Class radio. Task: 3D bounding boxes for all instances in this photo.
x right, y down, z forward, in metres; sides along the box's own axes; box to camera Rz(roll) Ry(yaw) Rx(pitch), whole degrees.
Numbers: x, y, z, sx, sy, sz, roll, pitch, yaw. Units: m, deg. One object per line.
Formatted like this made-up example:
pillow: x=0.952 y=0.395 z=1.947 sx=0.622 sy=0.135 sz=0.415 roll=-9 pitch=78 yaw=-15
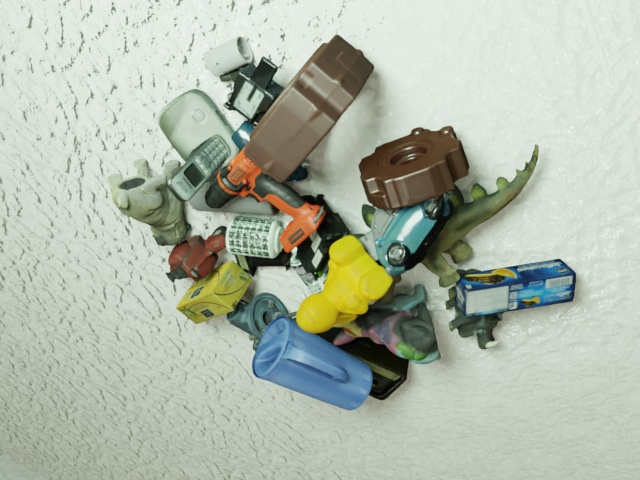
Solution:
radio: x=0.080 y=0.280 z=1.256 sx=0.230 sy=0.073 sz=0.131 roll=26 pitch=131 yaw=-3

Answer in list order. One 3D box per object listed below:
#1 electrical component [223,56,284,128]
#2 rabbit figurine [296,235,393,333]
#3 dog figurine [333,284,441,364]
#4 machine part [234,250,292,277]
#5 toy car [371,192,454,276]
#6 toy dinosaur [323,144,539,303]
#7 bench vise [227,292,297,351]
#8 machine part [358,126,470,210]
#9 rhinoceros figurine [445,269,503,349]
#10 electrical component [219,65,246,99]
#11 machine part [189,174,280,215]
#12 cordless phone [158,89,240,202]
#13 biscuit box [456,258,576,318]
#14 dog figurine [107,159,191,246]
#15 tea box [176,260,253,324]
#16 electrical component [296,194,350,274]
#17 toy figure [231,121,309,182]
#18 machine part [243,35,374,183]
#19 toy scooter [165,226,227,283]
electrical component: x=-0.101 y=-0.247 z=0.871 sx=0.075 sy=0.048 sz=0.119 roll=34 pitch=129 yaw=-2
rabbit figurine: x=0.027 y=0.095 z=0.944 sx=0.122 sy=0.173 sz=0.162 roll=46 pitch=167 yaw=10
dog figurine: x=0.123 y=0.185 z=1.105 sx=0.219 sy=0.192 sz=0.108 roll=-16 pitch=129 yaw=10
machine part: x=-0.124 y=0.039 z=1.155 sx=0.139 sy=0.039 sz=0.084 roll=-3 pitch=118 yaw=23
toy car: x=0.137 y=-0.026 z=0.868 sx=0.103 sy=0.109 sz=0.161 roll=37 pitch=109 yaw=22
toy dinosaur: x=0.187 y=-0.013 z=0.967 sx=0.472 sy=0.105 sz=0.198 roll=-26 pitch=113 yaw=28
bench vise: x=-0.084 y=0.196 z=1.217 sx=0.241 sy=0.129 sz=0.223 roll=-25 pitch=119 yaw=37
machine part: x=0.144 y=-0.117 z=0.846 sx=0.179 sy=0.179 sz=0.056 roll=-11 pitch=121 yaw=25
rhinoceros figurine: x=0.308 y=0.137 z=1.071 sx=0.112 sy=0.073 sz=0.190 roll=-12 pitch=120 yaw=10
electrical component: x=-0.122 y=-0.266 z=0.914 sx=0.094 sy=0.021 sz=0.063 roll=-4 pitch=126 yaw=22
machine part: x=-0.162 y=-0.090 z=1.034 sx=0.243 sy=0.079 sz=0.079 roll=5 pitch=129 yaw=16
cordless phone: x=-0.233 y=-0.160 z=0.931 sx=0.089 sy=0.184 sz=0.146 roll=-16 pitch=122 yaw=33
biscuit box: x=0.351 y=0.086 z=0.970 sx=0.203 sy=0.063 sz=0.059 roll=-9 pitch=115 yaw=-1
dog figurine: x=-0.333 y=-0.047 z=1.070 sx=0.121 sy=0.172 sz=0.190 roll=10 pitch=124 yaw=25
tea box: x=-0.237 y=0.118 z=1.196 sx=0.068 sy=0.098 sz=0.170 roll=45 pitch=138 yaw=-20
electrical component: x=-0.002 y=-0.003 z=1.018 sx=0.058 sy=0.134 sz=0.114 roll=-9 pitch=144 yaw=-31
toy figure: x=-0.089 y=-0.152 z=0.976 sx=0.154 sy=0.058 sz=0.064 roll=38 pitch=171 yaw=-14
machine part: x=-0.020 y=-0.199 z=0.816 sx=0.087 sy=0.201 sz=0.201 roll=37 pitch=130 yaw=-10
toy scooter: x=-0.270 y=0.045 z=1.142 sx=0.184 sy=0.135 sz=0.075 roll=-25 pitch=119 yaw=34
